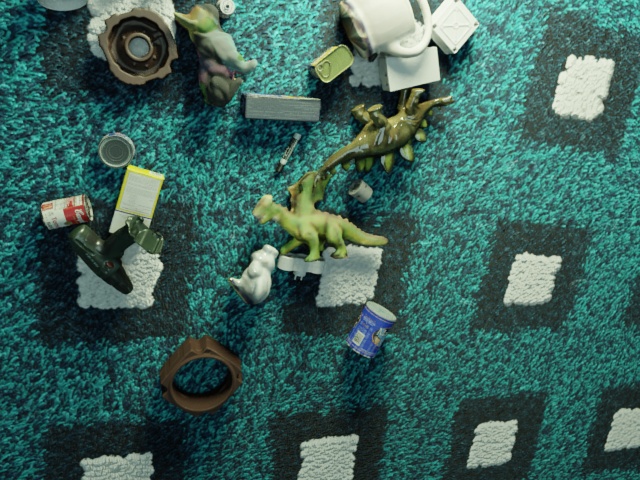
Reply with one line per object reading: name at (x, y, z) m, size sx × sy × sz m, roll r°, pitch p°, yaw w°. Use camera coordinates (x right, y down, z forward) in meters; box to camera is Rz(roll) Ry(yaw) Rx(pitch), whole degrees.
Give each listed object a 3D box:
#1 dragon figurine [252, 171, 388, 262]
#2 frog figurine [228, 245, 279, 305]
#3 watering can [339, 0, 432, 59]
dragon figurine at (0.004, -0.073, 1.445) m, size 0.412 × 0.123 × 0.241 m, roll -8°, pitch 101°, yaw -24°
frog figurine at (-0.167, 0.098, 1.433) m, size 0.160 × 0.124 × 0.134 m, roll -39°, pitch 148°, yaw -11°
watering can at (0.147, -0.615, 1.316) m, size 0.224 × 0.104 × 0.346 m, roll -28°, pitch 96°, yaw -2°
